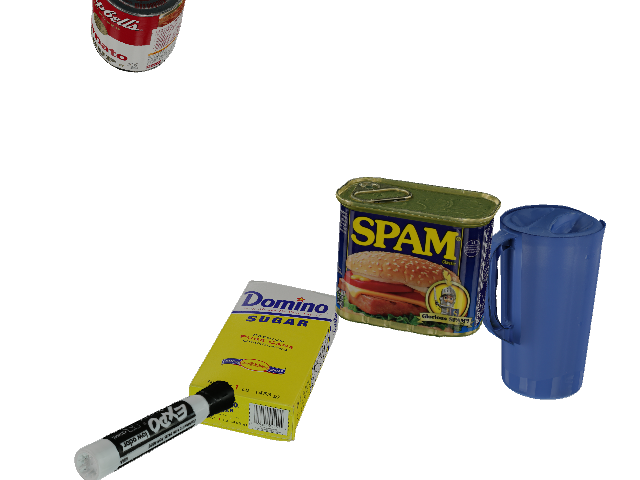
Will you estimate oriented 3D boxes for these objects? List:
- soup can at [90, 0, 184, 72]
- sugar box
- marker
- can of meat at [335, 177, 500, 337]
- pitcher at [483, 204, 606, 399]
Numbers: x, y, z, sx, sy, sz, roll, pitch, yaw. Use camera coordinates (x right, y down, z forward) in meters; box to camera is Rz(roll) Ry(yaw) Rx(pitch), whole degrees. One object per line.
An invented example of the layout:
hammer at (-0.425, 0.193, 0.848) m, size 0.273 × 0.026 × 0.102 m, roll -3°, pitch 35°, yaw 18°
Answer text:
soup can at (-0.137, -0.177, 0.799) m, size 0.068 × 0.068 × 0.102 m, roll 0°, pitch -15°, yaw -14°
sugar box at (-0.046, 0.101, 0.950) m, size 0.093 × 0.048 × 0.176 m, roll 11°, pitch 33°, yaw 9°
marker at (-0.088, 0.104, 0.600) m, size 0.020 × 0.020 × 0.120 m, roll 0°, pitch 12°, yaw 34°
can of meat at (0.060, 0.011, 0.689) m, size 0.102 × 0.084 × 0.057 m, roll 10°, pitch 22°, yaw 18°
pitcher at (0.288, 0.083, 1.401) m, size 0.149 × 0.243 × 0.144 m, roll 5°, pitch 20°, yaw 16°
